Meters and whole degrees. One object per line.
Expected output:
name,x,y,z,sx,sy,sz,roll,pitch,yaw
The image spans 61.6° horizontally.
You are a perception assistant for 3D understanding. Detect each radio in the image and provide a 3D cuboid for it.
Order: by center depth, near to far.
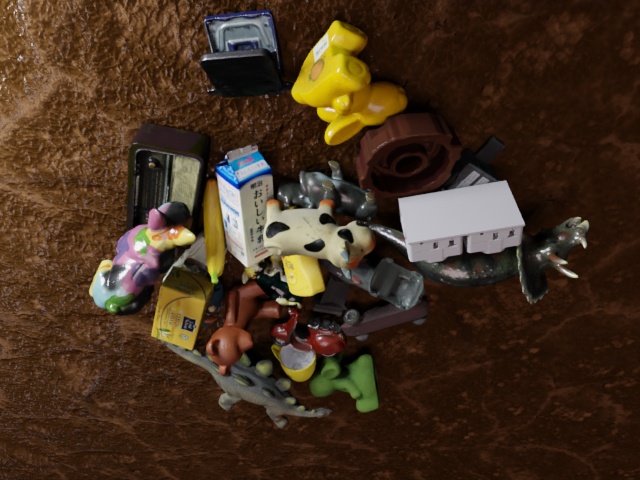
radio,-0.282,-0.095,0.989,0.131,0.073,0.229,14,131,-8

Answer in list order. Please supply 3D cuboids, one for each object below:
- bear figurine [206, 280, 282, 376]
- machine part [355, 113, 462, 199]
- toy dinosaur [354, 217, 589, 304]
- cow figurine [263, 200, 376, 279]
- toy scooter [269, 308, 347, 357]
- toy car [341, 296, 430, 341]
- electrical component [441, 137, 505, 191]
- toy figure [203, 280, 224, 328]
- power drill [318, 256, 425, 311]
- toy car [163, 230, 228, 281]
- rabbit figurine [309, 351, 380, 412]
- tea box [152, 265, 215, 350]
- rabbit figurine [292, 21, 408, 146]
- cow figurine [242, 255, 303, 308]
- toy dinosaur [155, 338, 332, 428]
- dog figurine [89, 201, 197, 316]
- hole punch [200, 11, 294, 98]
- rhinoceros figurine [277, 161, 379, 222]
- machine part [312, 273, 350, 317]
bear figurine,-0.162,0.182,1.142,0.132,0.196,0.120,-9,127,11
machine part,0.144,-0.137,0.893,0.179,0.056,0.179,-9,150,-6
toy dinosaur,0.263,0.028,0.978,0.405,0.192,0.131,-4,129,6
cow figurine,-0.002,-0.003,0.927,0.195,0.127,0.085,2,144,6
toy scooter,-0.025,0.204,1.229,0.184,0.075,0.135,8,135,2
toy car,0.145,0.168,1.200,0.202,0.053,0.089,-19,138,15
electrical component,0.276,-0.120,0.943,0.075,0.048,0.119,30,128,-22
toy figure,-0.252,0.149,1.206,0.058,0.064,0.154,19,132,-5
power drill,0.093,0.067,1.034,0.232,0.086,0.207,27,171,-17
toy car,-0.262,0.050,1.126,0.073,0.056,0.201,30,126,-21
rabbit figurine,0.053,0.343,1.314,0.170,0.121,0.158,-9,123,8
tea box,-0.288,0.145,1.127,0.098,0.068,0.169,20,128,-2
rabbit figurine,0.054,-0.221,0.833,0.173,0.122,0.162,13,135,-32
cow figurine,-0.104,0.080,1.113,0.167,0.098,0.068,29,133,-20
toy dinosaur,-0.194,0.341,1.326,0.472,0.105,0.198,17,140,7
dog figurine,-0.303,0.027,0.943,0.108,0.191,0.219,37,141,-17
hole punch,-0.115,-0.280,0.820,0.142,0.092,0.115,-5,161,5
rhinoceros figurine,0.017,-0.083,0.985,0.190,0.073,0.112,10,142,-7
machine part,0.030,0.117,1.175,0.084,0.039,0.138,18,132,-4
